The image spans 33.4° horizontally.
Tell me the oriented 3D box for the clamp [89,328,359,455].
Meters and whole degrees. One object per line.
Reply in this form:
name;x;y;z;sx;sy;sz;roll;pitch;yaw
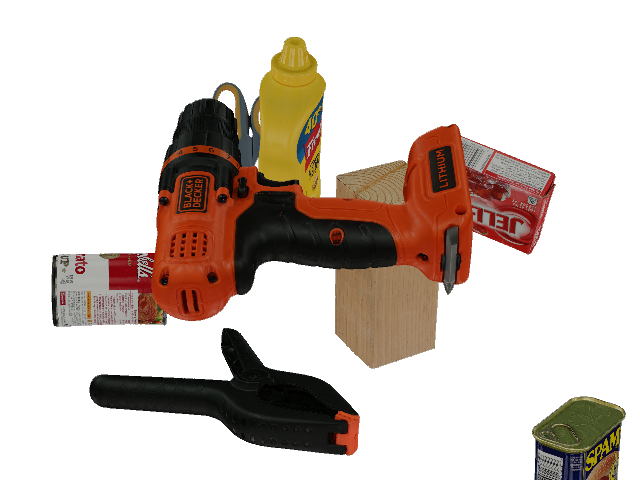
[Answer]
clamp;-0.053;0.119;0.846;0.210;0.036;0.164;12;19;29

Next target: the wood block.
wood block;0.074;0.027;1.203;0.090;0.206;0.090;-15;32;-25

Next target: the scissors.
scissors;-0.068;-0.082;1.188;0.096;0.202;0.016;-14;-5;-16

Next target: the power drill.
power drill;-0.006;-0.029;0.650;0.187;0.057;0.184;-4;43;2

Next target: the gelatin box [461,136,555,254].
gelatin box;0.130;-0.035;0.816;0.089;0.030;0.073;24;-32;16

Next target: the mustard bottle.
mustard bottle;-0.027;-0.101;0.986;0.058;0.192;0.096;14;43;12

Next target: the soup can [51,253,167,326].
soup can;-0.194;0.046;0.986;0.102;0.068;0.068;-1;0;-10

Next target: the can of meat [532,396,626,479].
can of meat;0.241;0.207;1.002;0.058;0.084;0.101;14;24;38
